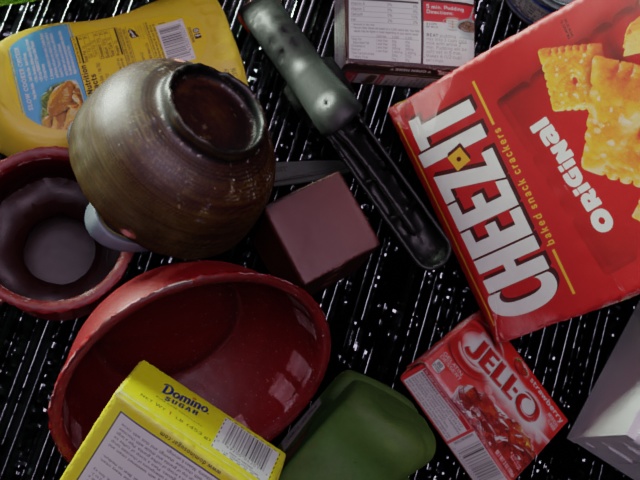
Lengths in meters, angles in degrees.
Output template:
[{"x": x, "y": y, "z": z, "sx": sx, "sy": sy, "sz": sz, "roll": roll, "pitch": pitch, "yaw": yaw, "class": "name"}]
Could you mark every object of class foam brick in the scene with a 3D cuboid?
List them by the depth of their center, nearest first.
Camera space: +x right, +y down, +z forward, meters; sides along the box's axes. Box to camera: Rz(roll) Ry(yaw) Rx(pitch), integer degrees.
[{"x": -0.004, "y": 0.001, "z": 0.642, "sx": 0.053, "sy": 0.078, "sz": 0.051, "roll": -27, "pitch": 82, "yaw": -13, "class": "foam brick"}]

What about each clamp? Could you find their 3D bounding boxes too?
[{"x": -0.001, "y": -0.089, "z": 0.626, "sx": 0.036, "sy": 0.164, "sz": 0.210, "roll": -35, "pitch": 59, "yaw": 3, "class": "clamp"}]

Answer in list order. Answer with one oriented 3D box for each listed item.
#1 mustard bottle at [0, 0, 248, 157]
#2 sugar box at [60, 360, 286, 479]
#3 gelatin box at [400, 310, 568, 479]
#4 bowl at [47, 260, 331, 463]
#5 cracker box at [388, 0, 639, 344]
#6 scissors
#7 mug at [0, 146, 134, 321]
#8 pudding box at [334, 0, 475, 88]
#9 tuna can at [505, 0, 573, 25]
[{"x": -0.145, "y": -0.091, "z": 0.646, "sx": 0.191, "sy": 0.058, "sz": 0.096, "roll": -14, "pitch": 62, "yaw": -11, "class": "mustard bottle"}, {"x": -0.103, "y": 0.158, "z": 0.564, "sx": 0.093, "sy": 0.048, "sz": 0.176, "roll": 35, "pitch": 114, "yaw": -1, "class": "sugar box"}, {"x": 0.100, "y": 0.096, "z": 0.647, "sx": 0.073, "sy": 0.030, "sz": 0.089, "roll": -32, "pitch": 85, "yaw": -44, "class": "gelatin box"}, {"x": -0.077, "y": 0.065, "z": 0.600, "sx": 0.162, "sy": 0.162, "sz": 0.055, "roll": -20, "pitch": 45, "yaw": -13, "class": "bowl"}, {"x": 0.165, "y": -0.053, "z": 0.611, "sx": 0.072, "sy": 0.214, "sz": 0.164, "roll": -20, "pitch": 84, "yaw": -56, "class": "cracker box"}, {"x": -0.066, "y": -0.051, "z": 0.625, "sx": 0.201, "sy": 0.016, "sz": 0.096, "roll": -30, "pitch": 83, "yaw": -48, "class": "scissors"}, {"x": -0.161, "y": 0.009, "z": 0.613, "sx": 0.117, "sy": 0.081, "sz": 0.093, "roll": -40, "pitch": 87, "yaw": -15, "class": "mug"}, {"x": 0.056, "y": -0.159, "z": 0.706, "sx": 0.090, "sy": 0.039, "sz": 0.113, "roll": 3, "pitch": 76, "yaw": -9, "class": "pudding box"}, {"x": 0.167, "y": -0.187, "z": 0.731, "sx": 0.086, "sy": 0.034, "sz": 0.086, "roll": 2, "pitch": 78, "yaw": -9, "class": "tuna can"}]
